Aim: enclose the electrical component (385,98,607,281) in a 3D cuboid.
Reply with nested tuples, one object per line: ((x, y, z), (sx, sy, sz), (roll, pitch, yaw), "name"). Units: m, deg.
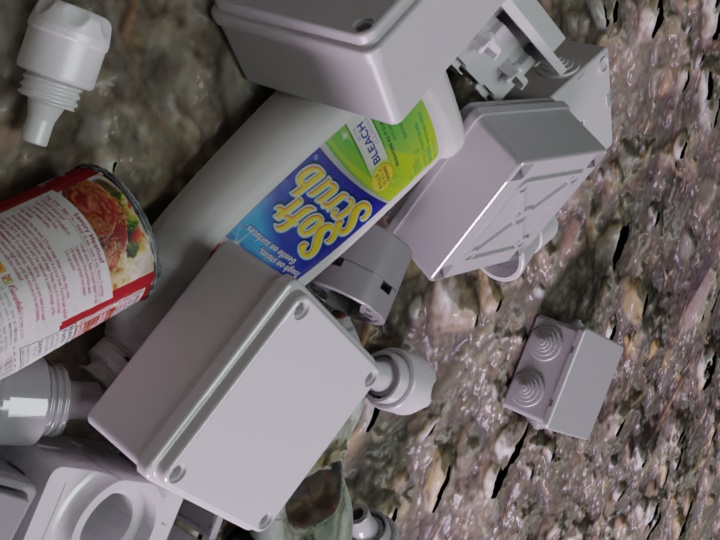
((0.088, -0.054, 0.697), (0.109, 0.056, 0.108), (-13, 147, -48), "electrical component")

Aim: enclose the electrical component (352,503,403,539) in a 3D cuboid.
((0.006, 0.189, 0.758), (0.043, 0.043, 0.062), (-47, 136, -27), "electrical component")

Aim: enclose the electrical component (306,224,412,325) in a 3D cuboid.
((0.000, 0.000, 0.652), (0.055, 0.055, 0.047), (44, 68, -51), "electrical component")

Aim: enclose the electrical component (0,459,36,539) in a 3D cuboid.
((-0.194, 0.100, 0.450), (0.096, 0.061, 0.061), (36, 77, -52), "electrical component")

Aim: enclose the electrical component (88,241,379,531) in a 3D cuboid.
((-0.057, 0.059, 0.522), (0.108, 0.056, 0.108), (-53, 147, -9), "electrical component")

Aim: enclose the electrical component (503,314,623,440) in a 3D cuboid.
((0.172, 0.090, 0.913), (0.100, 0.048, 0.099), (23, 88, -53), "electrical component")

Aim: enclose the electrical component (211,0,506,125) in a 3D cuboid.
((0.001, -0.137, 0.543), (0.108, 0.109, 0.056), (-51, 142, -23), "electrical component")

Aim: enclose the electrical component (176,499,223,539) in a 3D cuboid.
((-0.090, 0.103, 0.598), (0.064, 0.042, 0.081), (21, 89, -51), "electrical component")

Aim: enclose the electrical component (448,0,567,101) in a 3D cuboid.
((0.066, -0.156, 0.650), (0.063, 0.078, 0.121), (-48, 144, 8), "electrical component")

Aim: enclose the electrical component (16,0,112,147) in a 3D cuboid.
((-0.132, -0.084, 0.464), (0.035, 0.035, 0.061), (13, 99, -53), "electrical component")

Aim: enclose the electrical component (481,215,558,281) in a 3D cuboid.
((0.118, -0.025, 0.799), (0.065, 0.044, 0.044), (-36, 132, -42), "electrical component")

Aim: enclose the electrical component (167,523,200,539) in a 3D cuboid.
((-0.114, 0.195, 0.607), (0.077, 0.047, 0.065), (-41, 135, -32), "electrical component")

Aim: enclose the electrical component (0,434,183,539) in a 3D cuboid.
((-0.156, 0.161, 0.526), (0.089, 0.062, 0.150), (25, 87, -53), "electrical component")

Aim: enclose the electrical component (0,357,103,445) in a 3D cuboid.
((-0.150, 0.059, 0.492), (0.062, 0.043, 0.043), (7, 101, -35), "electrical component")

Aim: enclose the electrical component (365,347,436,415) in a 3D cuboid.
((0.020, 0.073, 0.719), (0.062, 0.043, 0.043), (23, 88, -52), "electrical component")

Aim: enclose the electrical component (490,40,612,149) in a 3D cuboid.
((0.142, -0.111, 0.781), (0.100, 0.048, 0.099), (-42, 136, -33), "electrical component")
